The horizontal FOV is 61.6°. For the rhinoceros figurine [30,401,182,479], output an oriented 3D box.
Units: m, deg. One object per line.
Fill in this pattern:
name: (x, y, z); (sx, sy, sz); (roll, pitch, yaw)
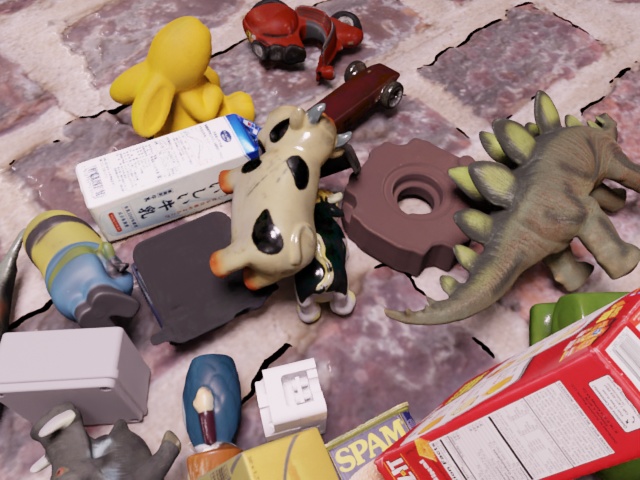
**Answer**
rhinoceros figurine: (-0.165, 0.213, 0.438); (0.190, 0.073, 0.112); (45, 35, 22)

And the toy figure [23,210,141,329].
toy figure: (-0.248, 0.028, 0.557); (0.082, 0.089, 0.180); (-31, 39, -20)

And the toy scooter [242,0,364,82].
toy scooter: (-0.026, -0.289, 0.794); (0.184, 0.075, 0.135); (4, 59, -3)

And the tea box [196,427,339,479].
tea box: (-0.018, 0.246, 0.417); (0.098, 0.068, 0.170); (4, 53, -53)

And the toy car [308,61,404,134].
toy car: (0.027, -0.173, 0.731); (0.202, 0.053, 0.089); (-40, 55, -19)

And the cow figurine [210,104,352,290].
cow figurine: (-0.036, -0.056, 0.539); (0.127, 0.085, 0.195); (-15, 57, 28)

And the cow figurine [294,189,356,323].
cow figurine: (-0.003, -0.002, 0.596); (0.068, 0.098, 0.167); (-7, 58, 2)

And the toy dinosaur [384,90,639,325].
toy dinosaur: (0.236, -0.037, 0.577); (0.198, 0.105, 0.471); (42, 53, 3)

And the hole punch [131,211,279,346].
hole punch: (-0.134, 0.044, 0.580); (0.142, 0.092, 0.115); (-25, 90, -26)

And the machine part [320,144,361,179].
machine part: (-0.019, -0.078, 0.634); (0.139, 0.084, 0.039); (-15, 91, 25)

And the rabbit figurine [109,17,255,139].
rabbit figurine: (-0.176, -0.195, 0.674); (0.162, 0.173, 0.122); (-28, 66, -22)

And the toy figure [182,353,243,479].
toy figure: (-0.097, 0.185, 0.497); (0.058, 0.064, 0.154); (-27, 56, 31)

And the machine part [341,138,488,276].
machine part: (0.115, -0.045, 0.649); (0.179, 0.056, 0.179); (0, 58, 0)

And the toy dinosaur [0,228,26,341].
toy dinosaur: (-0.378, 0.164, 0.476); (0.405, 0.131, 0.192); (-45, 108, -37)

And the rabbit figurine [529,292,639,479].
rabbit figurine: (0.290, 0.141, 0.519); (0.159, 0.121, 0.170); (1, 75, -8)
